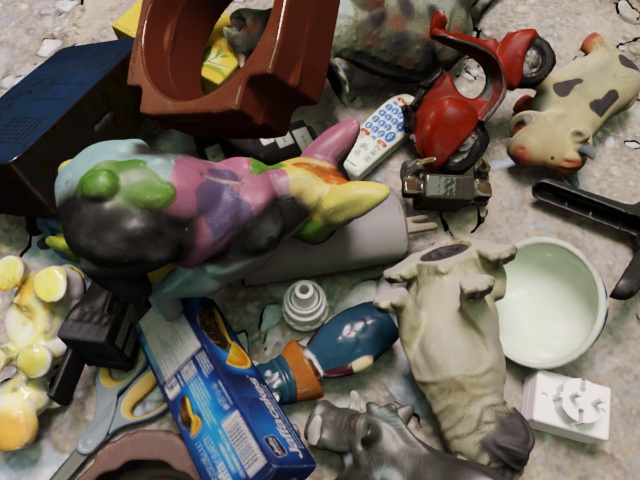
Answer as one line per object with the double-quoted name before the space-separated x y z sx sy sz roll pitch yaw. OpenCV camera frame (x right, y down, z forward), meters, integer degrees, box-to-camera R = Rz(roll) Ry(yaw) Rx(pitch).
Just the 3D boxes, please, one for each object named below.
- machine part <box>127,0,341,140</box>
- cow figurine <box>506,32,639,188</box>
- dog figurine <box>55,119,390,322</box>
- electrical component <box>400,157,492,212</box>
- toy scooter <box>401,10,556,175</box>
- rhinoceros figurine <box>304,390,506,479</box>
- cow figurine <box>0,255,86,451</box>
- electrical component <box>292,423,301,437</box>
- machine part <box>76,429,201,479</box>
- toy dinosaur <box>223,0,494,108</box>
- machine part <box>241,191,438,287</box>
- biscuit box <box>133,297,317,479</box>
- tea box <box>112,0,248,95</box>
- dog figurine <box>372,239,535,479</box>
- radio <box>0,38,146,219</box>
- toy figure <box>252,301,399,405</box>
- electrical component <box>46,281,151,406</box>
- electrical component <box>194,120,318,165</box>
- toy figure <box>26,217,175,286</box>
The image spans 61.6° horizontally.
"machine part" -0.086 -0.203 0.529 0.201 0.087 0.201 7 86 34
"cow figurine" 0.292 -0.144 0.620 0.195 0.085 0.127 -34 63 -16
"dog figurine" -0.061 -0.035 0.424 0.219 0.191 0.108 -24 62 5
"electrical component" 0.136 -0.059 0.575 0.102 0.078 0.045 1 82 4
"toy scooter" 0.151 -0.168 0.590 0.135 0.075 0.184 36 105 -6
"rhinoceros figurine" 0.063 0.188 0.431 0.073 0.112 0.191 -19 21 -41
"cow figurine" -0.265 0.103 0.502 0.068 0.098 0.167 8 83 0
"electrical component" -0.067 0.186 0.490 0.094 0.021 0.063 -31 68 -9
"machine part" -0.136 0.247 0.432 0.179 0.056 0.179 -2 71 6
"toy dinosaur" 0.099 -0.252 0.644 0.405 0.131 0.192 -5 100 -26
"machine part" -0.001 -0.002 0.547 0.243 0.079 0.079 -9 65 -7
"biscuit box" -0.087 0.129 0.457 0.059 0.062 0.203 -48 53 8
"tea box" -0.158 -0.238 0.671 0.170 0.068 0.098 29 68 14
"dog figurine" 0.139 0.107 0.501 0.121 0.190 0.172 -10 16 36
"radio" -0.277 -0.126 0.571 0.131 0.073 0.230 3 46 22
"toy figure" 0.001 0.113 0.507 0.154 0.064 0.057 -29 105 -8
"electrical component" -0.200 0.090 0.491 0.048 0.074 0.119 5 54 7
"electrical component" -0.059 -0.080 0.600 0.134 0.058 0.115 -20 68 -9
"toy figure" -0.213 -0.004 0.546 0.180 0.089 0.082 23 74 8
